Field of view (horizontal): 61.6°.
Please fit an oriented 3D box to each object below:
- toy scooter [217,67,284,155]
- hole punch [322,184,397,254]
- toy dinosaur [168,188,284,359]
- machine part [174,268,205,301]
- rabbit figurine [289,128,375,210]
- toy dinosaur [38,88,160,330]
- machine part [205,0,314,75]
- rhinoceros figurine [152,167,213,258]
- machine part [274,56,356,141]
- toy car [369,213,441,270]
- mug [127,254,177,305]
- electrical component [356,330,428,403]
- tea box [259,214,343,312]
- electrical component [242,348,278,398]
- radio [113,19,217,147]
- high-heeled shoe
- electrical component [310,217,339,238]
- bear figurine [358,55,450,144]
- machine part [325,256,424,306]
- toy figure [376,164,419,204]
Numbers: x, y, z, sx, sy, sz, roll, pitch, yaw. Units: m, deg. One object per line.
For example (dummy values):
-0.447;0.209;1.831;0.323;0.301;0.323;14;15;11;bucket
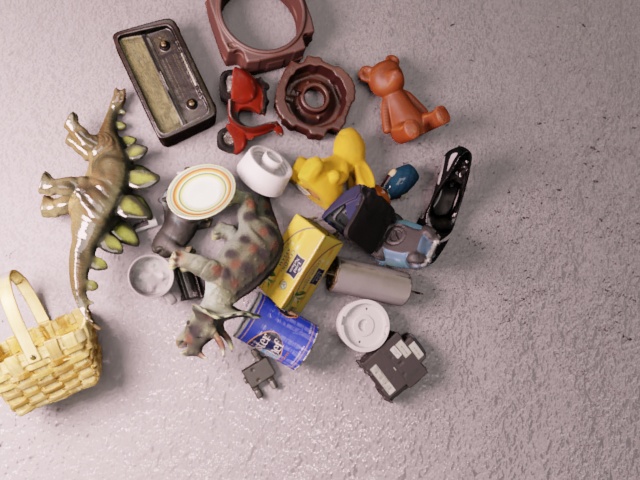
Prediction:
-0.142;-0.266;1.113;0.135;0.075;0.183;1;86;-2;toy scooter
0.080;-0.049;1.102;0.142;0.092;0.115;37;84;-42;hole punch
-0.144;0.032;1.019;0.192;0.131;0.405;32;62;5;toy dinosaur
-0.222;0.071;1.087;0.139;0.039;0.084;-15;82;-13;machine part
0.043;-0.152;1.128;0.162;0.122;0.173;37;77;-12;rabbit figurine
-0.414;-0.076;1.005;0.198;0.105;0.471;13;72;-14;toy dinosaur
-0.126;-0.465;1.136;0.201;0.087;0.201;-18;88;-14;machine part
-0.272;-0.052;1.074;0.112;0.073;0.190;19;82;-1;rhinoceros figurine
-0.014;-0.304;1.162;0.179;0.056;0.179;1;85;-12;machine part
0.184;0.015;1.150;0.109;0.162;0.102;-63;144;-16;toy car
-0.312;0.076;1.030;0.109;0.107;0.081;46;78;-10;mug
0.161;0.261;1.148;0.134;0.058;0.115;-36;95;-14;electrical component
-0.043;0.047;1.069;0.068;0.098;0.169;23;100;-49;tea box
-0.127;0.271;1.098;0.063;0.021;0.094;-29;92;-13;electrical component
-0.308;-0.317;1.085;0.131;0.073;0.229;-25;91;-14;radio
0.279;-0.074;1.162;0.086;0.145;0.248;8;81;-11;high-heeled shoe
-0.004;-0.003;1.144;0.102;0.045;0.078;22;109;-8;electrical component
0.178;-0.314;1.173;0.120;0.132;0.195;-24;96;-19;bear figurine
0.104;0.088;1.135;0.243;0.079;0.079;13;82;-15;machine part
0.149;-0.105;1.181;0.154;0.058;0.064;-37;88;-9;toy figure
